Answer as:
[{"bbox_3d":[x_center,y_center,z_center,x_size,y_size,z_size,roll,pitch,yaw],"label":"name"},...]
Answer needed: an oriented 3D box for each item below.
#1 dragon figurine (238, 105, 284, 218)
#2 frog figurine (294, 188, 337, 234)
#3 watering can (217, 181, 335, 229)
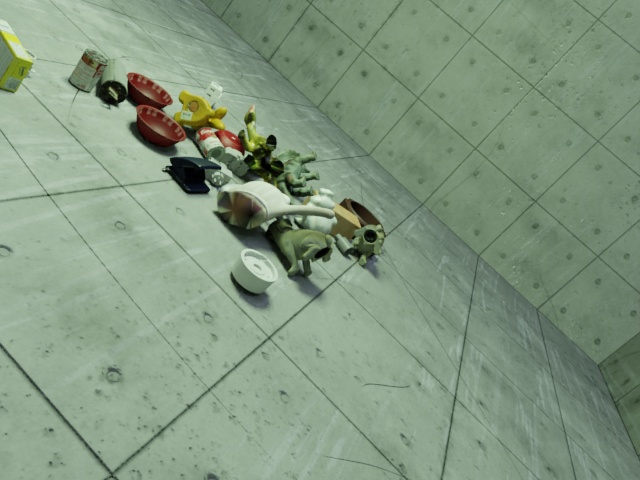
[{"bbox_3d":[-0.193,-0.262,1.764,0.243,0.122,0.409,-142,-141,-83],"label":"dragon figurine"},{"bbox_3d":[0.005,-0.088,1.746,0.136,0.157,0.125,30,24,-28],"label":"frog figurine"},{"bbox_3d":[-0.145,-0.099,1.475,0.348,0.102,0.227,16,22,15],"label":"watering can"}]
